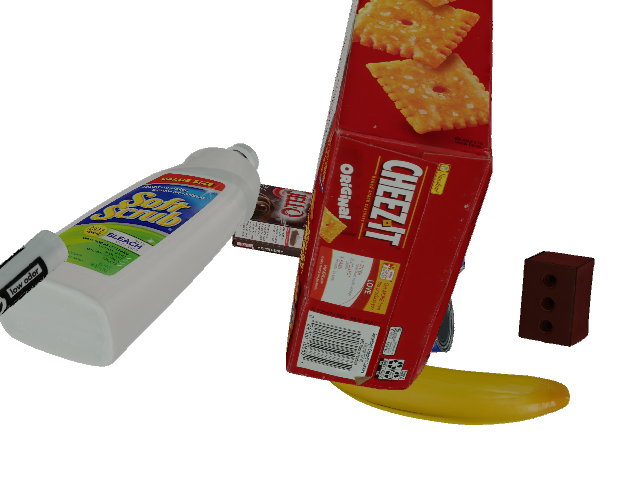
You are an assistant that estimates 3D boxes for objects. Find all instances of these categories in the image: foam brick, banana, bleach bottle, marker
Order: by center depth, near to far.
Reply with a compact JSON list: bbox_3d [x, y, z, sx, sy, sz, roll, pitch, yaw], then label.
[{"bbox_3d":[-0.162,0.036,0.485,0.020,0.020,0.121,0,34,39],"label":"marker"},{"bbox_3d":[0.070,0.097,0.748,0.198,0.037,0.069,12,35,31],"label":"banana"},{"bbox_3d":[-0.125,-0.008,0.802,0.103,0.068,0.250,16,37,20],"label":"bleach bottle"},{"bbox_3d":[0.220,0.054,0.996,0.053,0.078,0.051,9,15,31],"label":"foam brick"}]

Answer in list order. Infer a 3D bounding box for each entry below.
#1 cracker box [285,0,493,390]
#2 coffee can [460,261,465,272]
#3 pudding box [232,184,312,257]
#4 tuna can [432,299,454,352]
[{"bbox_3d":[0.039,-0.057,0.538,0.072,0.213,0.164,11,-44,0],"label":"cracker box"},{"bbox_3d":[0.070,-0.045,0.890,0.103,0.140,0.103,-2,19,1],"label":"coffee can"},{"bbox_3d":[-0.040,-0.022,1.149,0.090,0.039,0.113,9,25,7],"label":"pudding box"},{"bbox_3d":[0.130,0.090,1.263,0.034,0.086,0.086,-6,-2,22],"label":"tuna can"}]
